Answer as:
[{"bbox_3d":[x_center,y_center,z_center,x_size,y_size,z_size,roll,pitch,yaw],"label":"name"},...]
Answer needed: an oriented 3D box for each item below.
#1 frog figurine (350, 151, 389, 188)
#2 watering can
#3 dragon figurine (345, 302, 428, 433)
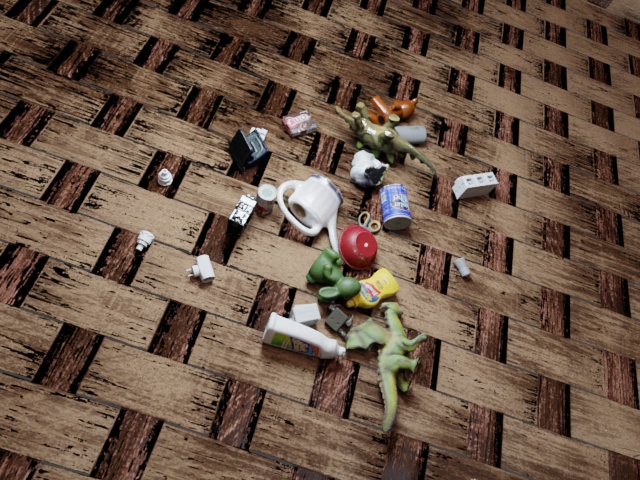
[{"bbox_3d":[0.171,-0.271,1.964,0.138,0.120,0.162,-29,37,-18],"label":"frog figurine"},{"bbox_3d":[0.005,-0.091,1.805,0.347,0.102,0.228,43,58,-5],"label":"watering can"},{"bbox_3d":[0.190,0.360,1.612,0.244,0.119,0.419,25,53,13],"label":"dragon figurine"}]
